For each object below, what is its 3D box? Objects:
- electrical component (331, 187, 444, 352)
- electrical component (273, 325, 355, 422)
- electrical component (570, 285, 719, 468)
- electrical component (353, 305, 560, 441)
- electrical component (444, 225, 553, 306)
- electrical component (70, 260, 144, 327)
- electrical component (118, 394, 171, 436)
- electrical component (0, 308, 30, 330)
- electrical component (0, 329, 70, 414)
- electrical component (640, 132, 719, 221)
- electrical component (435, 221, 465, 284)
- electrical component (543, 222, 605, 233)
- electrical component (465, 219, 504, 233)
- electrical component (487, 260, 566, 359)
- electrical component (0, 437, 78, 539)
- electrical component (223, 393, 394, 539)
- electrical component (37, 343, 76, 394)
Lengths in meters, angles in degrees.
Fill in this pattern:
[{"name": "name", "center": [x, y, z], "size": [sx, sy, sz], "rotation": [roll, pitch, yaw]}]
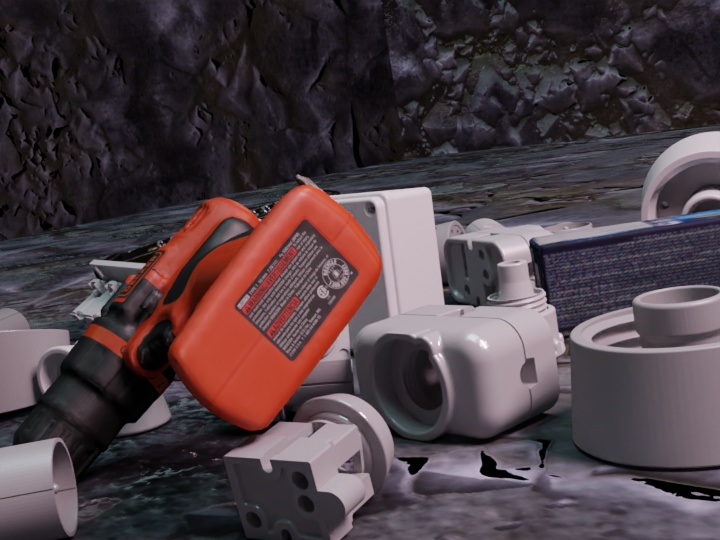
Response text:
[{"name": "electrical component", "center": [0.000, 0.000, 0.756], "size": [0.109, 0.108, 0.056], "rotation": [-1, 9, 45]}, {"name": "electrical component", "center": [-0.031, 0.043, 0.598], "size": [0.051, 0.080, 0.080], "rotation": [-4, 8, -1]}, {"name": "electrical component", "center": [0.145, 0.040, 0.476], "size": [0.108, 0.060, 0.108], "rotation": [-9, 8, 1]}, {"name": "electrical component", "center": [0.044, 0.051, 0.543], "size": [0.059, 0.053, 0.095], "rotation": [-16, 11, -40]}, {"name": "electrical component", "center": [0.115, -0.003, 0.841], "size": [0.059, 0.053, 0.095], "rotation": [-12, 9, -22]}, {"name": "electrical component", "center": [-0.179, 0.033, 0.859], "size": [0.063, 0.078, 0.121], "rotation": [-46, 24, -22]}, {"name": "electrical component", "center": [-0.140, 0.061, 0.638], "size": [0.044, 0.065, 0.044], "rotation": [-9, 7, 1]}, {"name": "electrical component", "center": [-0.320, 0.062, 0.916], "size": [0.043, 0.043, 0.081], "rotation": [-7, 8, 12]}, {"name": "electrical component", "center": [-0.249, 0.064, 0.743], "size": [0.099, 0.064, 0.099], "rotation": [-9, 8, 1]}, {"name": "electrical component", "center": [0.256, -0.042, 0.779], "size": [0.108, 0.108, 0.060], "rotation": [-6, 15, 23]}, {"name": "electrical component", "center": [0.068, -0.013, 0.967], "size": [0.047, 0.055, 0.055], "rotation": [-9, 7, 25]}, {"name": "electrical component", "center": [0.190, -0.016, 0.881], "size": [0.079, 0.044, 0.077], "rotation": [-8, 8, 10]}, {"name": "electrical component", "center": [0.122, -0.023, 1.008], "size": [0.043, 0.043, 0.081], "rotation": [-9, 8, 0]}, {"name": "electrical component", "center": [0.093, 0.026, 0.631], "size": [0.048, 0.062, 0.048], "rotation": [-9, 8, 1]}, {"name": "electrical component", "center": [-0.168, 0.101, 0.466], "size": [0.081, 0.043, 0.043], "rotation": [-10, 8, -4]}, {"name": "electrical component", "center": [-0.018, 0.081, 0.439], "size": [0.066, 0.048, 0.055], "rotation": [-3, 17, 35]}, {"name": "electrical component", "center": [-0.181, 0.066, 0.720], "size": [0.045, 0.045, 0.055], "rotation": [-5, 8, 27]}]
